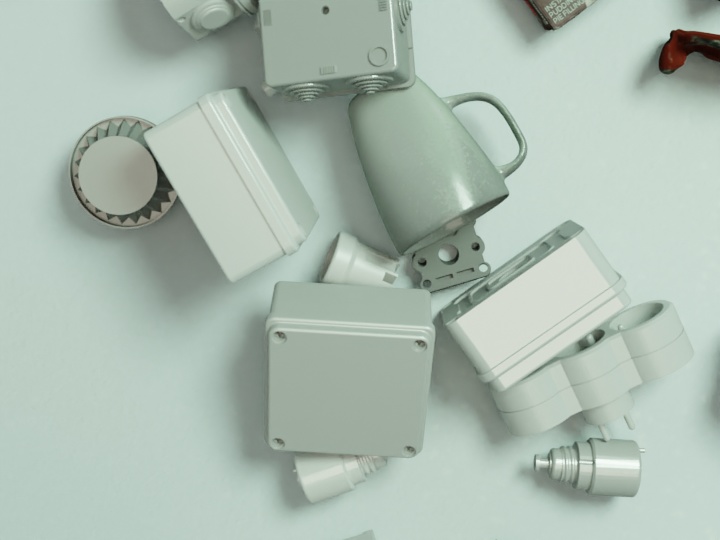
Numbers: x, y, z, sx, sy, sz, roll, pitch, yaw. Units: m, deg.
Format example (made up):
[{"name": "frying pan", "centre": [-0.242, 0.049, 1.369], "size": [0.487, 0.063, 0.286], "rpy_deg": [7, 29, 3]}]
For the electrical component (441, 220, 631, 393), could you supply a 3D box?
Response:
[{"name": "electrical component", "centre": [0.117, 0.024, 0.721], "size": [0.113, 0.078, 0.057], "rpy_deg": [-36, 95, 6]}]

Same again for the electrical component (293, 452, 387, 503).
[{"name": "electrical component", "centre": [-0.011, 0.136, 0.762], "size": [0.078, 0.040, 0.040], "rpy_deg": [-19, 100, 4]}]

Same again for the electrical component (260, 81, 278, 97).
[{"name": "electrical component", "centre": [-0.040, -0.138, 0.715], "size": [0.061, 0.035, 0.035], "rpy_deg": [-37, 98, 9]}]

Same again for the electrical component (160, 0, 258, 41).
[{"name": "electrical component", "centre": [-0.101, -0.190, 0.684], "size": [0.051, 0.080, 0.080], "rpy_deg": [-28, 99, 11]}]

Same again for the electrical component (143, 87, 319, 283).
[{"name": "electrical component", "centre": [-0.079, -0.058, 0.692], "size": [0.056, 0.108, 0.108], "rpy_deg": [-29, 99, 8]}]

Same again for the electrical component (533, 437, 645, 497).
[{"name": "electrical component", "centre": [0.163, 0.138, 0.760], "size": [0.078, 0.040, 0.040], "rpy_deg": [3, 100, 0]}]

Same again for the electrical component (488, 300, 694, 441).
[{"name": "electrical component", "centre": [0.166, 0.083, 0.744], "size": [0.138, 0.052, 0.073], "rpy_deg": [-25, 99, 5]}]

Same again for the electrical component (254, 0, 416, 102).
[{"name": "electrical component", "centre": [-0.016, -0.155, 0.665], "size": [0.100, 0.048, 0.099], "rpy_deg": [-5, 90, 13]}]

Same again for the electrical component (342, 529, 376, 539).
[{"name": "electrical component", "centre": [0.002, 0.277, 0.762], "size": [0.062, 0.089, 0.150], "rpy_deg": [-17, 100, 4]}]

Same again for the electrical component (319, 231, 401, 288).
[{"name": "electrical component", "centre": [0.000, 0.000, 0.737], "size": [0.046, 0.040, 0.040], "rpy_deg": [22, 100, -9]}]

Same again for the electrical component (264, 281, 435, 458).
[{"name": "electrical component", "centre": [-0.008, 0.067, 0.725], "size": [0.109, 0.056, 0.108], "rpy_deg": [3, 123, 0]}]
